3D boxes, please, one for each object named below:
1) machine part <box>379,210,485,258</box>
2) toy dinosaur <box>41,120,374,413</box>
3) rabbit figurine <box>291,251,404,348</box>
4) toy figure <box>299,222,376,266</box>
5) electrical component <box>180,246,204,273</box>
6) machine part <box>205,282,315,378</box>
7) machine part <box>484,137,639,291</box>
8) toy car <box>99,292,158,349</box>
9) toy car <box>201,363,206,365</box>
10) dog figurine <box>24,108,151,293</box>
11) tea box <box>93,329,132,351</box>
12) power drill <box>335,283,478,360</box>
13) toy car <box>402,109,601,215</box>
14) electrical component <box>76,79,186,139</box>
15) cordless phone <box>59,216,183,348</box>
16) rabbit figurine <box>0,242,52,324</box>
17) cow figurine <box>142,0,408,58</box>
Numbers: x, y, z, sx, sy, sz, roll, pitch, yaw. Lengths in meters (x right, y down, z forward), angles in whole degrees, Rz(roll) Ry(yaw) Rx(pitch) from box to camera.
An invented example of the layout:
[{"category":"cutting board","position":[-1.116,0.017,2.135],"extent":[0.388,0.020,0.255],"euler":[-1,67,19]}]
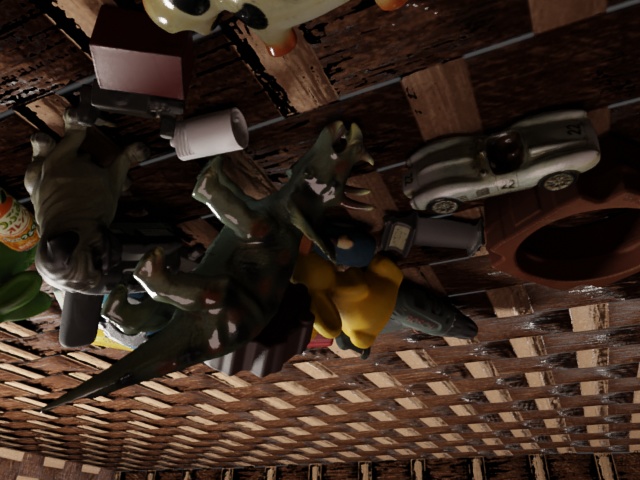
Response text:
[{"category":"machine part","position":[0.153,-0.006,0.737],"extent":[0.139,0.039,0.084],"euler":[3,141,2]},{"category":"toy dinosaur","position":[-0.095,0.041,0.587],"extent":[0.192,0.405,0.131],"euler":[36,170,-15]},{"category":"rabbit figurine","position":[0.016,0.078,0.801],"extent":[0.173,0.162,0.122],"euler":[39,149,-20]},{"category":"toy figure","position":[-0.002,-0.001,0.736],"extent":[0.154,0.058,0.064],"euler":[14,141,-10]},{"category":"electrical component","position":[-0.221,0.026,0.826],"extent":[0.063,0.021,0.094],"euler":[23,144,-31]},{"category":"machine part","position":[-0.095,0.095,0.695],"extent":[0.179,0.179,0.056],"euler":[8,122,-10]},{"category":"machine part","position":[0.319,-0.024,0.649],"extent":[0.201,0.087,0.201],"euler":[18,145,-21]},{"category":"toy car","position":[-0.274,0.090,0.829],"extent":[0.109,0.103,0.161],"euler":[19,125,2]},{"category":"toy car","position":[-0.131,0.135,0.880],"extent":[0.089,0.053,0.202],"euler":[-44,170,32]},{"category":"dog figurine","position":[-0.280,-0.021,0.589],"extent":[0.121,0.190,0.172],"euler":[21,146,-28]},{"category":"tea box","position":[-0.378,0.159,1.013],"extent":[0.169,0.068,0.098],"euler":[15,147,-19]},{"category":"power drill","position":[0.141,0.155,0.965],"extent":[0.207,0.086,0.232],"euler":[-21,141,40]},{"category":"toy car","position":[0.185,-0.082,0.571],"extent":[0.202,0.073,0.056],"euler":[-12,150,21]},{"category":"electrical component","position":[-0.185,-0.127,0.528],"extent":[0.102,0.045,0.078],"euler":[7,-171,-15]},{"category":"cordless phone","position":[-0.268,0.062,0.717],"extent":[0.146,0.089,0.184],"euler":[-1,117,-46]},{"category":"rabbit figurine","position":[-0.472,0.070,0.770],"extent":[0.159,0.170,0.121],"euler":[7,149,-7]},{"category":"cow figurine","position":[-0.047,-0.198,0.383],"extent":[0.195,0.085,0.127],"euler":[-11,153,25]}]
